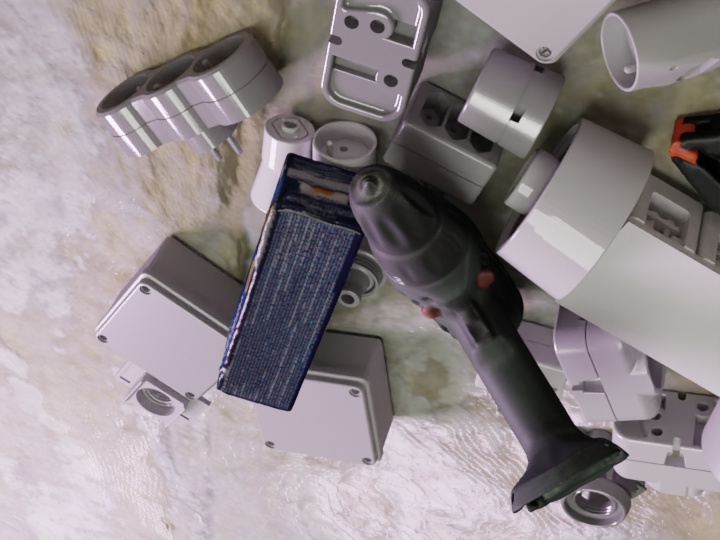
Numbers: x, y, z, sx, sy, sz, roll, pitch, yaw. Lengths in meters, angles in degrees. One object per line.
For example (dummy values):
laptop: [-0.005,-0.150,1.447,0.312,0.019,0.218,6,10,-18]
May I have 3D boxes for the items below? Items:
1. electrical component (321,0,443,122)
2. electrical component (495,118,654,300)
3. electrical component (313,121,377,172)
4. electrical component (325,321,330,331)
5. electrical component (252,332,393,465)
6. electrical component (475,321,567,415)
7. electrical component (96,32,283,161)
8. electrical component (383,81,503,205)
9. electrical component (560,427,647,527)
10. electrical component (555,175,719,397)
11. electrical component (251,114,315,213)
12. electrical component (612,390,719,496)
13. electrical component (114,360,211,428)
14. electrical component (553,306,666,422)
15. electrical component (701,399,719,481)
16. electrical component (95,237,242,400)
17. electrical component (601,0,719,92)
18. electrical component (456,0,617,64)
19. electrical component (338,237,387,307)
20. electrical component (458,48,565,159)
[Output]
electrical component: [0.015,-0.145,0.640,0.054,0.059,0.095,19,137,4]
electrical component: [0.125,-0.043,0.665,0.060,0.108,0.108,32,137,0]
electrical component: [-0.011,-0.058,0.749,0.043,0.043,0.081,13,137,11]
electrical component: [-0.055,0.037,0.856,0.047,0.055,0.055,36,136,-19]
electrical component: [-0.033,0.106,0.912,0.109,0.056,0.108,7,135,17]
electrical component: [0.121,0.082,0.809,0.066,0.076,0.047,15,137,9]
electrical component: [-0.109,-0.105,0.737,0.138,0.052,0.073,-13,126,33]
electrical component: [0.049,-0.071,0.708,0.066,0.047,0.076,27,137,-4]
electrical component: [0.196,0.173,0.883,0.078,0.057,0.058,31,137,-8]
electrical component: [0.219,0.013,0.704,0.150,0.061,0.089,30,137,-4]
electrical component: [-0.052,-0.075,0.753,0.044,0.044,0.065,17,132,6]
electrical component: [0.244,0.133,0.825,0.095,0.053,0.059,6,134,18]
electrical component: [-0.171,0.097,0.956,0.081,0.063,0.042,35,134,-13]
electrical component: [0.185,0.064,0.781,0.059,0.053,0.095,-8,129,29]
electrical component: [0.298,0.110,0.744,0.108,0.108,0.060,12,130,12]
electrical component: [-0.148,0.043,0.898,0.109,0.056,0.109,36,136,-13]
electrical component: [0.172,-0.125,0.595,0.077,0.043,0.079,-18,175,-7]
electrical component: [0.096,-0.184,0.570,0.109,0.056,0.109,34,136,-11]
electrical component: [0.000,0.000,0.789,0.043,0.062,0.043,12,136,12]
electrical component: [0.091,-0.103,0.655,0.047,0.055,0.055,27,137,1]
